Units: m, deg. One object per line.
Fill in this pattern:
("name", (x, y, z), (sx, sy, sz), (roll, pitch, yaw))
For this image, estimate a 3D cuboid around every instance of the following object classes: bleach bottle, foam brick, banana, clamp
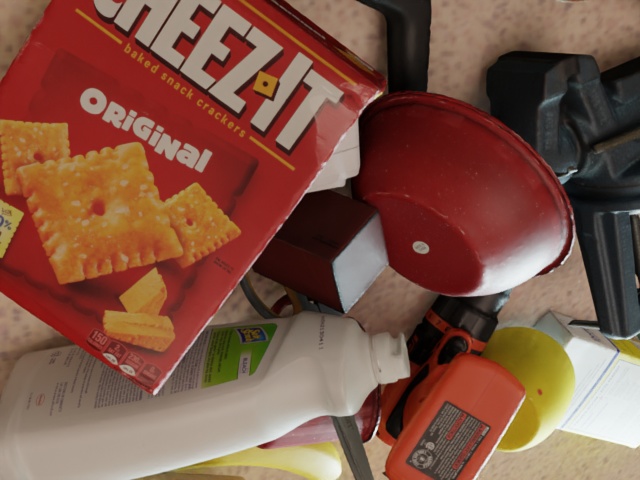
("bleach bottle", (-0.070, 0.097, 0.661), (0.251, 0.102, 0.068), (-10, 126, 9))
("foam brick", (-0.004, 0.001, 0.678), (0.053, 0.078, 0.051), (-48, 145, -27))
("banana", (-0.049, 0.166, 0.821), (0.197, 0.037, 0.070), (21, 110, -37))
("clamp", (0.072, -0.171, 0.651), (0.164, 0.036, 0.210), (-41, 131, -6))

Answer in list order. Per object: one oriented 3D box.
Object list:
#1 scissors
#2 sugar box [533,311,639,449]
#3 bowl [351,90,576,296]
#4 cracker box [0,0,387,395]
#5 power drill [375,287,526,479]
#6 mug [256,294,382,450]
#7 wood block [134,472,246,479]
("scissors", (0.015, 0.072, 0.725), (0.096, 0.016, 0.202), (-33, 90, -27))
("sugar box", (0.242, 0.126, 0.945), (0.176, 0.048, 0.093), (21, 111, -33))
("bowl", (0.076, -0.015, 0.676), (0.055, 0.162, 0.162), (-51, 137, -27))
("cracker box", (-0.092, -0.047, 0.577), (0.164, 0.072, 0.214), (36, 104, -4))
("power drill", (0.097, 0.093, 0.761), (0.057, 0.187, 0.184), (28, 101, -2))
("mug", (-0.011, 0.093, 0.763), (0.081, 0.093, 0.117), (-4, 101, -20))
("wood block", (-0.141, 0.216, 0.724), (0.205, 0.091, 0.090), (12, 115, -33))
